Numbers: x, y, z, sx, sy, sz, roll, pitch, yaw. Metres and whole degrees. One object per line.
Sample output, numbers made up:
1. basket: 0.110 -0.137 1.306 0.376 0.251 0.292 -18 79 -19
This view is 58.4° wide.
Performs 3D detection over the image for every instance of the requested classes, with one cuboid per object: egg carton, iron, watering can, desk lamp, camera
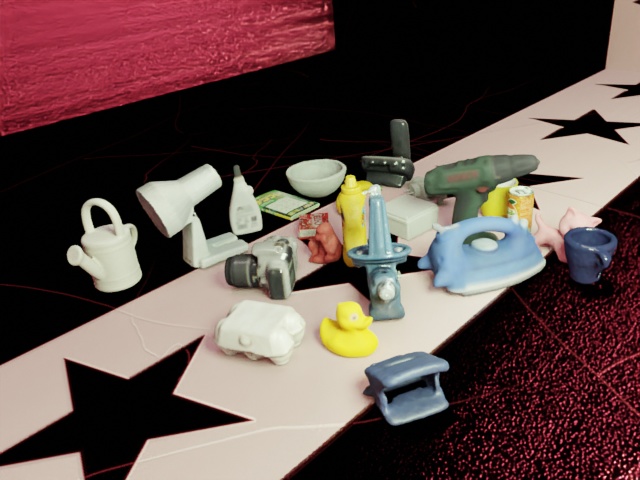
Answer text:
1. egg carton: -0.105 0.158 0.983 0.150 0.069 0.107 6 29 21
2. iron: 0.324 0.011 1.109 0.258 0.141 0.118 -11 28 -11
3. watering can: -0.449 0.008 1.202 0.101 0.194 0.173 -4 27 4
4. desk lamp: -0.281 -0.050 1.261 0.204 0.214 0.117 -23 32 -30
5. camera: -0.119 0.045 1.170 0.136 0.101 0.143 -2 27 8

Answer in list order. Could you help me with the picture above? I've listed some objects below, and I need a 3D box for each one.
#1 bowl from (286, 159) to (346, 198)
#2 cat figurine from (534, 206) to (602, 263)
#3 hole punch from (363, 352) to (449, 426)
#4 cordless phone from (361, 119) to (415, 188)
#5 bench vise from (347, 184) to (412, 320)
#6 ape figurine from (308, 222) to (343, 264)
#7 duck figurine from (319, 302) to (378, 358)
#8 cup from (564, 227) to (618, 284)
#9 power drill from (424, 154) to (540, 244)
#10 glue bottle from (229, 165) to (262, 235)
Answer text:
1. bowl: -0.008 -0.162 1.580 0.167 0.075 0.167 -4 27 2
2. cat figurine: 0.497 -0.022 1.167 0.127 0.118 0.067 16 34 36
3. hole punch: 0.122 0.200 0.836 0.109 0.091 0.101 -13 28 -15
4. cordless phone: 0.186 -0.248 1.589 0.147 0.185 0.094 6 29 21
5. bench vise: 0.121 0.022 1.041 0.122 0.220 0.207 -13 28 -14
6. ape figurine: 0.011 0.004 1.234 0.076 0.092 0.077 -15 29 -17
7. duck figurine: 0.046 0.142 0.967 0.104 0.086 0.078 11 31 29
8. cup: 0.506 0.040 1.070 0.091 0.095 0.117 -6 27 0
9. power drill: 0.337 -0.082 1.215 0.229 0.209 0.076 2 28 14
10. glue bottle: -0.187 -0.099 1.383 0.078 0.173 0.037 -12 28 -11
